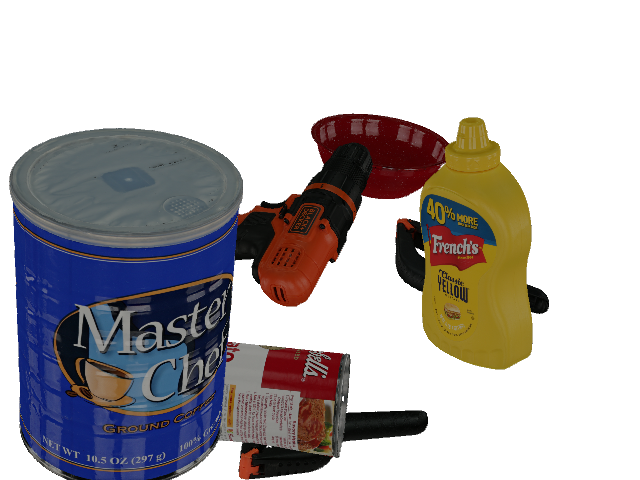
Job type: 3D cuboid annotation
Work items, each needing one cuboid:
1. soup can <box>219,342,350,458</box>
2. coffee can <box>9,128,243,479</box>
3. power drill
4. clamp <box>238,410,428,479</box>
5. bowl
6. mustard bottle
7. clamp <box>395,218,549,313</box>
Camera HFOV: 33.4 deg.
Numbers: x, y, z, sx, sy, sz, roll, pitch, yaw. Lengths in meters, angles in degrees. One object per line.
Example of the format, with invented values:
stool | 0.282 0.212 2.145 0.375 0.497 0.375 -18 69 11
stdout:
soup can | -0.035 0.103 0.703 0.102 0.068 0.068 5 1 6
coffee can | -0.093 0.031 0.509 0.102 0.140 0.103 5 30 -3
power drill | -0.060 -0.029 0.959 0.188 0.057 0.184 8 47 25
clamp | 0.001 0.188 1.077 0.165 0.036 0.209 20 28 26
bowl | 0.065 -0.091 1.212 0.162 0.055 0.162 7 27 -4
mustard bottle | 0.118 -0.001 0.822 0.058 0.192 0.096 -21 29 -32
clamp | 0.138 0.035 1.044 0.120 0.039 0.171 -12 48 -24
